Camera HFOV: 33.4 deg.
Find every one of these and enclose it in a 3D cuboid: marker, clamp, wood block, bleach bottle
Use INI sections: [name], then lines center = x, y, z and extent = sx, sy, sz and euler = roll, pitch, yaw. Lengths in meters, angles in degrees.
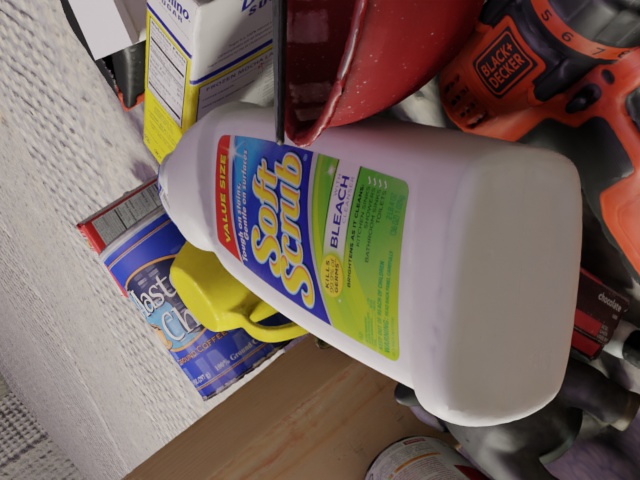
[marker]
center = 0.124, 0.037, 0.515
extent = 0.121, 0.020, 0.020
euler = 30, 148, 45
[clamp]
center = -0.169, -0.189, 0.750
extent = 0.165, 0.036, 0.210
euler = 35, 151, 39
[wood block]
center = -0.003, 0.124, 0.646
extent = 0.090, 0.205, 0.091
euler = 60, 157, -13
[bleach bottle]
center = -0.003, -0.006, 0.465
extent = 0.251, 0.067, 0.102
euler = 17, 105, 54

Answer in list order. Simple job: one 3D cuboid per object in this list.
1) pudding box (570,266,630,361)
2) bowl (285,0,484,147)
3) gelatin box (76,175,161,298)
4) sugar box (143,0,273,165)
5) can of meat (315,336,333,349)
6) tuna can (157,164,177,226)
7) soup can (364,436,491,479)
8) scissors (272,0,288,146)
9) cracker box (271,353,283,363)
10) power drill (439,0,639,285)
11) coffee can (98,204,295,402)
[pudding box]
center = 0.074, 0.008, 0.494
extent = 0.089, 0.039, 0.114
euler = 28, 180, -45
[bowl]
center = 0.024, -0.113, 0.395
extent = 0.162, 0.055, 0.162
euler = -176, 90, -76
[gelatin box]
center = -0.148, -0.005, 0.901
extent = 0.073, 0.089, 0.030
euler = 60, 159, -14
[sugar box]
center = -0.043, -0.102, 0.553
extent = 0.048, 0.093, 0.176
euler = 49, 157, 15
[can of meat]
center = -0.004, 0.001, 0.613
extent = 0.084, 0.057, 0.102
euler = 46, 157, 24
[tuna can]
center = -0.061, -0.040, 0.685
extent = 0.086, 0.086, 0.034
euler = 53, 159, 2
[soup can]
center = 0.068, 0.151, 0.565
extent = 0.068, 0.068, 0.102
euler = 60, 171, -15
[scissors]
center = -0.020, -0.142, 0.427
extent = 0.096, 0.016, 0.202
euler = -146, 59, -73
[cracker box]
center = -0.027, 0.173, 0.820
extent = 0.072, 0.164, 0.214
euler = 59, 158, -17
[power drill]
center = 0.130, -0.028, 0.365
extent = 0.187, 0.057, 0.185
euler = 56, 162, 3
[coffee can]
center = -0.090, 0.039, 0.834
extent = 0.140, 0.102, 0.103
euler = 54, 158, -1
